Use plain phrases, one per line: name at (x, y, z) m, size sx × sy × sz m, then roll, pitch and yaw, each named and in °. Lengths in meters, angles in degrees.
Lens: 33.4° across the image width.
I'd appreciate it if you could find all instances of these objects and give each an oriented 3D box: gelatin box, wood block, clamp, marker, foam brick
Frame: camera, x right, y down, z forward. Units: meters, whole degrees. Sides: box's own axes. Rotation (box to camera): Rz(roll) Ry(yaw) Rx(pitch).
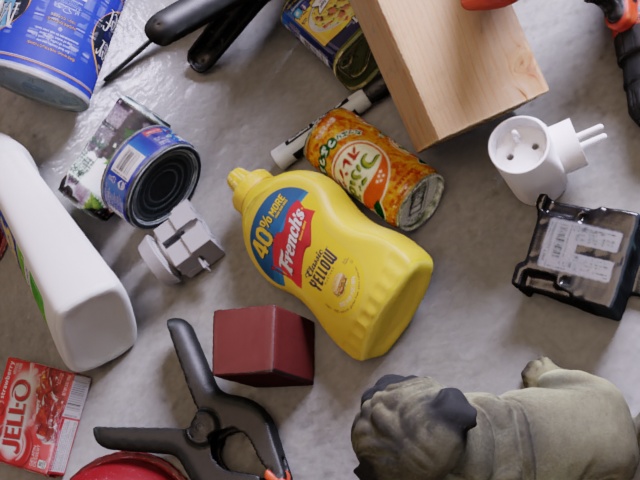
gelatin box at (-0.243, 0.151, 0.912) m, size 0.073 × 0.030 × 0.089 m, roll 9°, pitch 78°, yaw 25°
wood block at (0.076, -0.180, 0.787) m, size 0.090 × 0.090 × 0.206 m, roll -24°, pitch 90°, yaw -5°
clamp at (-0.088, 0.139, 0.844) m, size 0.172 × 0.039 × 0.120 m, roll 22°, pitch 86°, yaw 20°
marker at (0.013, -0.100, 0.882) m, size 0.121 × 0.020 × 0.020 m, roll -34°, pitch 64°, yaw 11°
clamp at (-0.049, -0.213, 0.861) m, size 0.210 × 0.164 × 0.036 m, roll -40°, pitch 88°, yaw 12°
foam brick at (-0.043, 0.083, 0.819) m, size 0.053 × 0.078 × 0.051 m, roll -6°, pitch 74°, yaw 22°

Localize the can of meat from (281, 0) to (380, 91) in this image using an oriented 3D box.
can of meat at (0.028, -0.189, 0.881) m, size 0.102 × 0.057 × 0.084 m, roll -46°, pitch 61°, yaw 4°

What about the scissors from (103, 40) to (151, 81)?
scissors at (-0.121, -0.200, 0.942) m, size 0.202 × 0.096 × 0.016 m, roll -40°, pitch 104°, yaw 6°

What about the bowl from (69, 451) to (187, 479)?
bowl at (-0.169, 0.245, 0.839) m, size 0.162 × 0.055 × 0.162 m, roll -7°, pitch 72°, yaw 21°

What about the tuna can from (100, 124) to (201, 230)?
tuna can at (-0.141, -0.052, 0.897) m, size 0.034 × 0.086 × 0.086 m, roll 35°, pitch 90°, yaw 26°

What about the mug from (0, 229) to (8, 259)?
mug at (-0.356, -0.007, 0.978) m, size 0.117 × 0.081 × 0.093 m, roll -33°, pitch 65°, yaw 11°

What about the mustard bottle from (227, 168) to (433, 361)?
mustard bottle at (-0.006, 0.001, 0.834) m, size 0.192 × 0.058 × 0.096 m, roll 40°, pitch 119°, yaw 29°

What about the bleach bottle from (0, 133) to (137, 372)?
bleach bottle at (-0.247, -0.008, 0.933) m, size 0.068 × 0.102 × 0.251 m, roll -26°, pitch 54°, yaw -20°

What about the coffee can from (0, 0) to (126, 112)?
coffee can at (-0.238, -0.201, 0.973) m, size 0.103 × 0.102 × 0.140 m, roll 13°, pitch 80°, yaw 26°

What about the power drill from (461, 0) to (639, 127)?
power drill at (0.183, -0.175, 0.747) m, size 0.057 × 0.187 × 0.184 m, roll -25°, pitch 61°, yaw 52°
